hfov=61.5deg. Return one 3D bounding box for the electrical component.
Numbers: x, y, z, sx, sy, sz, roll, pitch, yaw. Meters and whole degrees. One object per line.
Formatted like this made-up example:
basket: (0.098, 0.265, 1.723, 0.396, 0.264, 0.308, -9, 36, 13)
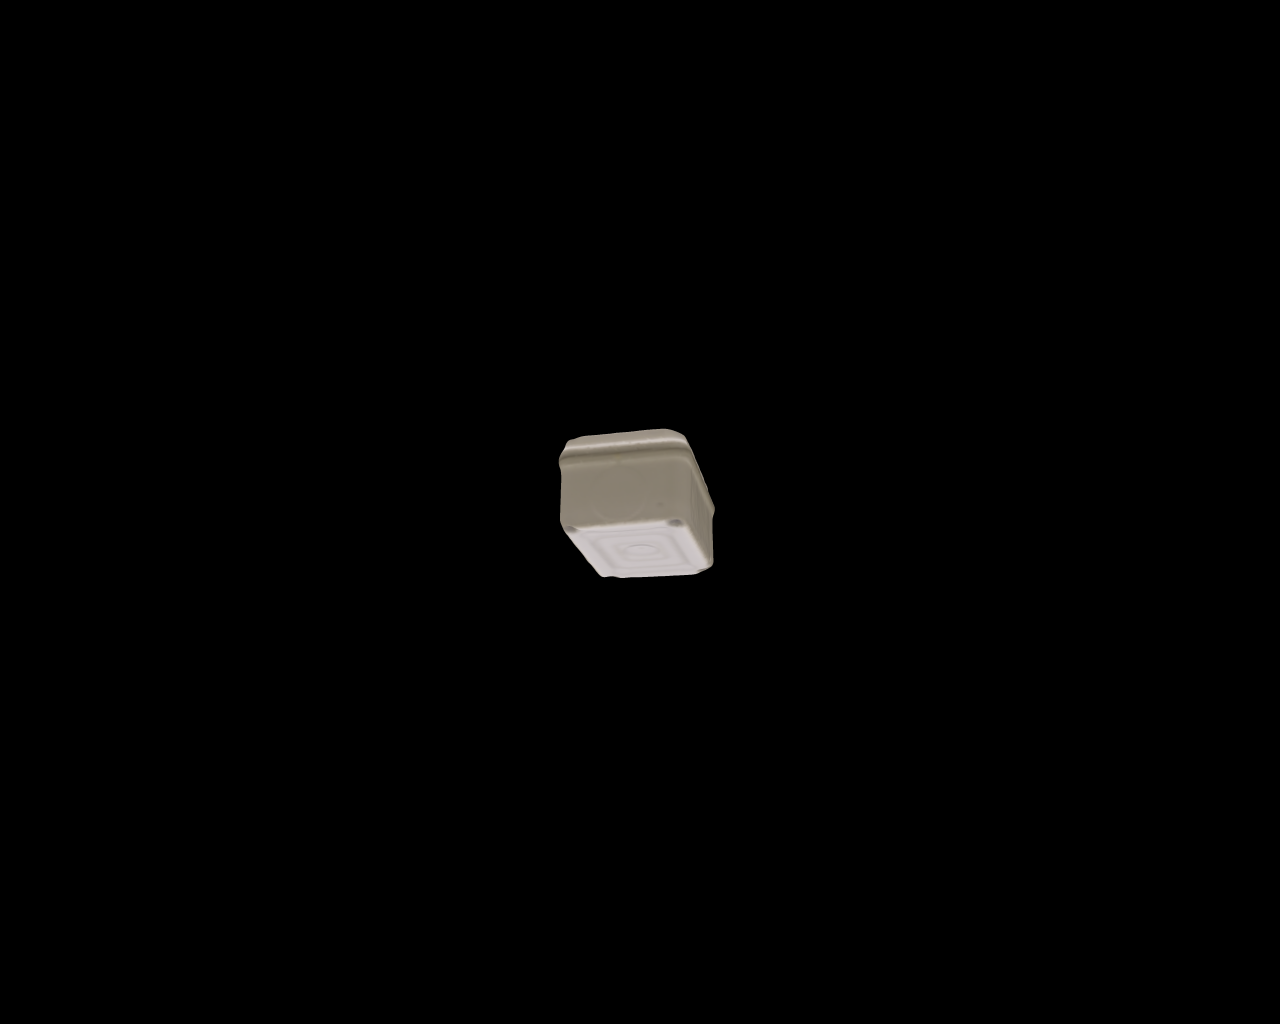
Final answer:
electrical component: (0.001, -0.003, 0.650, 0.078, 0.057, 0.113, -4, -20, 11)
